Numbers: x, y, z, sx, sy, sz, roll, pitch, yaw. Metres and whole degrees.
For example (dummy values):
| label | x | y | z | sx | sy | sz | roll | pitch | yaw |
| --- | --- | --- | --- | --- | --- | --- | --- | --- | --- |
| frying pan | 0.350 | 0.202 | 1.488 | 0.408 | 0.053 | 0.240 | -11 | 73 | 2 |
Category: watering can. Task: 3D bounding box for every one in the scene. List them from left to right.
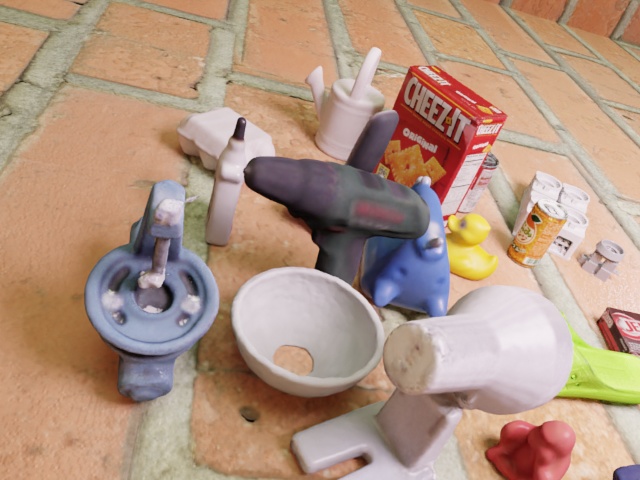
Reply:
| label | x | y | z | sx | sy | sz | roll | pitch | yaw |
| --- | --- | --- | --- | --- | --- | --- | --- | --- | --- |
| watering can | 0.056 | -0.248 | 1.012 | 0.173 | 0.194 | 0.101 | 11 | 37 | -12 |

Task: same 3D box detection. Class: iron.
| label | x | y | z | sx | sy | sz | roll | pitch | yaw |
| --- | --- | --- | --- | --- | --- | --- | --- | --- | --- |
| iron | 0.130 | -0.014 | 0.794 | 0.119 | 0.141 | 0.258 | 15 | 37 | -7 |

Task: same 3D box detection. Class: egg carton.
| label | x | y | z | sx | sy | sz | roll | pitch | yaw |
| --- | --- | --- | --- | --- | --- | --- | --- | --- | --- |
| egg carton | -0.145 | -0.149 | 0.896 | 0.150 | 0.069 | 0.107 | 35 | 39 | 19 |

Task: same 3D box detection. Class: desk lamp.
| label | x | y | z | sx | sy | sz | roll | pitch | yaw |
| --- | --- | --- | --- | --- | --- | --- | --- | --- | --- |
| desk lamp | 0.104 | 0.142 | 0.522 | 0.204 | 0.213 | 0.117 | -10 | 46 | -34 |

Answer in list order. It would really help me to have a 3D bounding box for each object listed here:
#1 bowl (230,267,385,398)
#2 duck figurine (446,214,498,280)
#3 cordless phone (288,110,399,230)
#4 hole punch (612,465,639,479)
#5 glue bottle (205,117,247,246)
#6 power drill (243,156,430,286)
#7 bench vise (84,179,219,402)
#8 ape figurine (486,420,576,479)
| label | x | y | z | sx | sy | sz | roll | pitch | yaw |
| --- | --- | --- | --- | --- | --- | --- | --- | --- | --- |
| bowl | -0.019 | 0.110 | 0.622 | 0.167 | 0.075 | 0.167 | 13 | 37 | -10 |
| duck figurine | 0.227 | 0.003 | 0.863 | 0.104 | 0.086 | 0.078 | 33 | 38 | 16 |
| cordless phone | 0.037 | -0.105 | 0.829 | 0.094 | 0.185 | 0.148 | 41 | 41 | 26 |
| hole punch | 0.347 | 0.279 | 0.566 | 0.101 | 0.091 | 0.108 | 12 | 37 | -11 |
| glue bottle | -0.116 | -0.079 | 0.734 | 0.037 | 0.173 | 0.078 | 10 | 38 | -13 |
| power drill | 0.006 | 0.002 | 0.658 | 0.230 | 0.208 | 0.075 | 0 | 41 | -25 |
| bench vise | -0.168 | 0.015 | 0.550 | 0.122 | 0.220 | 0.207 | -8 | 45 | -32 |
| ape figurine | 0.227 | 0.216 | 0.588 | 0.076 | 0.092 | 0.078 | 15 | 37 | -6 |
